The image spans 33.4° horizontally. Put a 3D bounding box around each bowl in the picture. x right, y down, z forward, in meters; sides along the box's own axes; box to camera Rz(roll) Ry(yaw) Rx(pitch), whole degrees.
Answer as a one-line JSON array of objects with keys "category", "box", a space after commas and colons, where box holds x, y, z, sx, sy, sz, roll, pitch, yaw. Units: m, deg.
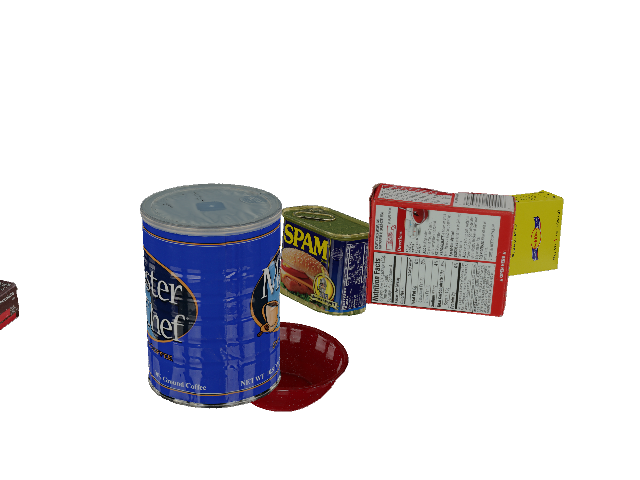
[{"category": "bowl", "box": [-0.048, 0.160, 1.298, 0.162, 0.055, 0.162, 3, 24, -1]}]

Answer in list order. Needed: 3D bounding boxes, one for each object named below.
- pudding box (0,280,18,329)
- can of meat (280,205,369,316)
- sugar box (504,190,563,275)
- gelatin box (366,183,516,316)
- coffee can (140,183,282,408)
[{"category": "pudding box", "box": [-0.331, 0.060, 0.912, 0.114, 0.039, 0.090, 9, 26, 19]}, {"category": "can of meat", "box": [0.004, 0.019, 1.035, 0.057, 0.084, 0.102, -8, 21, -38]}, {"category": "sugar box", "box": [0.202, -0.003, 1.258, 0.175, 0.093, 0.048, -8, 18, -28]}, {"category": "gelatin box", "box": [0.074, 0.006, 0.668, 0.089, 0.073, 0.030, 6, 26, 9]}, {"category": "coffee can", "box": [-0.080, 0.039, 0.796, 0.103, 0.140, 0.103, 1, 20, 0]}]
